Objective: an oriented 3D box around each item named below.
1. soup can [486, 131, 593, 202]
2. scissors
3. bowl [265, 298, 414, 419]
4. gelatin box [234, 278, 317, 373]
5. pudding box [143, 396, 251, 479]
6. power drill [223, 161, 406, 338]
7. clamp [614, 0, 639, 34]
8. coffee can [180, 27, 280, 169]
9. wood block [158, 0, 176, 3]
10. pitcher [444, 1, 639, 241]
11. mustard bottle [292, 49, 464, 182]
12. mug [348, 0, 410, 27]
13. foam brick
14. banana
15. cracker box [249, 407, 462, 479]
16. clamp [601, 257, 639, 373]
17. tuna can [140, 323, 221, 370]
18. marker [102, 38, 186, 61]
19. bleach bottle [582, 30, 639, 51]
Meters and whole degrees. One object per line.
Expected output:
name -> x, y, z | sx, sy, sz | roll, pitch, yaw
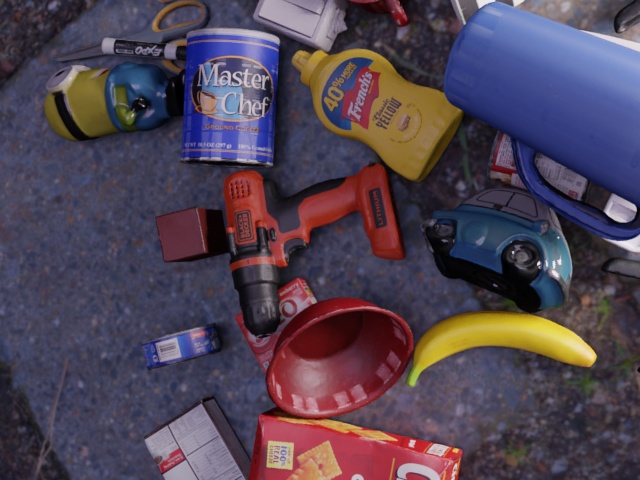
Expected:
soup can -> 0.228, -0.080, 1.079 | 0.102, 0.068, 0.068 | 18, 94, 16
scissors -> -0.213, -0.213, 1.243 | 0.202, 0.016, 0.096 | -23, 82, 15
bowl -> 0.014, 0.113, 1.118 | 0.162, 0.162, 0.055 | -39, 43, 13
gelatin box -> -0.040, 0.094, 1.177 | 0.089, 0.030, 0.073 | -31, 80, 14
pudding box -> -0.133, 0.247, 1.199 | 0.090, 0.039, 0.113 | -33, 82, 12
power drill -> -0.007, 0.001, 1.136 | 0.188, 0.057, 0.184 | -11, 78, 9
clamp -> 0.391, -0.273, 1.049 | 0.165, 0.036, 0.210 | 15, 91, 17
coffee can -> -0.098, -0.151, 1.162 | 0.103, 0.102, 0.140 | 3, 90, 17
wood block -> -0.101, -0.333, 1.173 | 0.206, 0.090, 0.091 | -8, 87, 16
pitcher -> 0.237, -0.119, 0.990 | 0.243, 0.145, 0.149 | 29, 71, 23
mustard bottle -> 0.051, -0.149, 1.140 | 0.192, 0.058, 0.096 | 34, 99, 15
mug -> 0.064, -0.277, 1.126 | 0.093, 0.081, 0.117 | -32, 80, 14
foam brick -> -0.141, -0.005, 1.185 | 0.051, 0.078, 0.053 | -12, 85, 15
banana -> 0.182, 0.106, 1.107 | 0.198, 0.037, 0.069 | -9, 95, 17
cracker box -> 0.028, 0.282, 1.131 | 0.214, 0.072, 0.164 | 11, 93, 16
clamp -> 0.367, 0.046, 1.050 | 0.171, 0.039, 0.120 | -28, 86, 11
tuna can -> -0.154, 0.118, 1.182 | 0.086, 0.086, 0.034 | -15, 87, 16
marker -> -0.191, -0.217, 1.217 | 0.121, 0.020, 0.020 | 8, 91, 16
bleach bottle -> 0.260, -0.158, 1.075 | 0.251, 0.068, 0.102 | 17, 96, 19
